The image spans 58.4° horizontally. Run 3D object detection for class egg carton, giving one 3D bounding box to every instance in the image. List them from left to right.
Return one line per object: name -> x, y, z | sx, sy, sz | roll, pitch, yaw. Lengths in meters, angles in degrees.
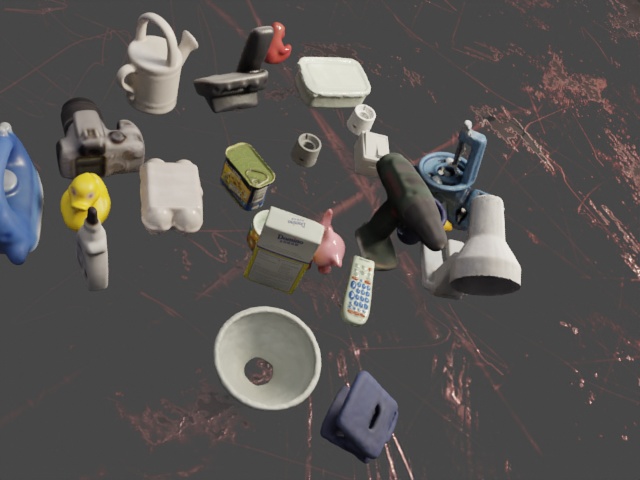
egg carton -> -0.260, -0.076, 1.003 | 0.107, 0.069, 0.150 | -1, 58, -22

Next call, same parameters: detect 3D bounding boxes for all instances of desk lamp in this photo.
desk lamp -> 0.272, 0.029, 1.052 | 0.118, 0.213, 0.203 | 12, 54, -14

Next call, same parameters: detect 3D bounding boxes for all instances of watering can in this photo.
watering can -> -0.309, -0.346, 1.088 | 0.101, 0.194, 0.173 | 25, 52, -4

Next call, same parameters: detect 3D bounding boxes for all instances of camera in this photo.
camera -> -0.393, -0.191, 1.008 | 0.143, 0.100, 0.136 | -11, 62, -27

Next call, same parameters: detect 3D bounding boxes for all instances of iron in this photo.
iron -> -0.491, -0.094, 0.877 | 0.119, 0.141, 0.258 | 3, 56, -20

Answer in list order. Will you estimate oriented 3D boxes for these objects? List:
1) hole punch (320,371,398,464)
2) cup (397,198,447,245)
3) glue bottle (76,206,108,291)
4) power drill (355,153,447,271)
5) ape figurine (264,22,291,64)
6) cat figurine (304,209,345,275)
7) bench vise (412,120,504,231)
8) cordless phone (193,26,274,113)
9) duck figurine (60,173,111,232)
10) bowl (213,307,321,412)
hole punch -> 0.071, 0.272, 0.884 | 0.101, 0.091, 0.109 | 31, 52, 1
cup -> 0.180, -0.040, 1.138 | 0.118, 0.095, 0.092 | 31, 52, 1
glue bottle -> -0.337, 0.005, 0.850 | 0.037, 0.173, 0.078 | -15, 64, -29
power drill -> 0.142, -0.033, 1.047 | 0.076, 0.208, 0.229 | -3, 59, -23
ape figurine -> -0.103, -0.456, 1.311 | 0.077, 0.092, 0.076 | 41, 52, 9
cat figurine -> 0.009, 0.004, 1.026 | 0.067, 0.117, 0.128 | 14, 53, -12
bench vise -> 0.301, -0.137, 1.174 | 0.207, 0.219, 0.121 | 23, 52, -5
cordless phone -> -0.169, -0.357, 1.158 | 0.148, 0.185, 0.094 | -24, 68, -33
duck figurine -> -0.385, -0.076, 0.942 | 0.078, 0.086, 0.104 | 12, 54, -14
bowl -> -0.086, 0.192, 0.886 | 0.168, 0.074, 0.167 | 11, 54, -15
